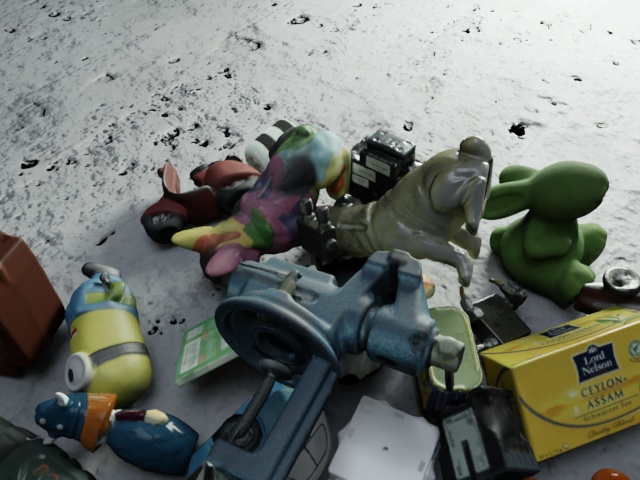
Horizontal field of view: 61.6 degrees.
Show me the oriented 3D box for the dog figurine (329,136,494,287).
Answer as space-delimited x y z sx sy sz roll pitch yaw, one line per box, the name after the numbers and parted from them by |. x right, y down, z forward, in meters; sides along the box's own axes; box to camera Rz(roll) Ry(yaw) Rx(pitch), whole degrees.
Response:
0.092 -0.044 0.618 0.191 0.172 0.121 12 17 19 | dog figurine

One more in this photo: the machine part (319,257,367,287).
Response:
0.028 0.052 0.674 0.139 0.039 0.084 -16 54 -12 | machine part

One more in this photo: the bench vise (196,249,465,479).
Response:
-0.008 0.107 0.438 0.224 0.128 0.240 23 52 16 | bench vise

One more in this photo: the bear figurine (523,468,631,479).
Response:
0.225 0.291 0.417 0.120 0.131 0.196 -6 30 -4 | bear figurine

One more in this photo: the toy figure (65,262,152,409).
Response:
-0.243 0.105 0.614 0.089 0.082 0.180 -14 47 -6 | toy figure

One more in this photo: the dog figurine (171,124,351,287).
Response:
-0.072 -0.037 0.672 0.109 0.191 0.219 37 45 27 | dog figurine

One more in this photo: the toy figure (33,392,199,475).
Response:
-0.199 0.187 0.529 0.154 0.058 0.064 22 77 -6 | toy figure

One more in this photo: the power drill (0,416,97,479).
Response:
-0.296 0.279 0.471 0.232 0.085 0.207 19 44 15 | power drill

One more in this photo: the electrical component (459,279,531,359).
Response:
0.199 0.087 0.616 0.102 0.045 0.078 -9 47 -27 | electrical component

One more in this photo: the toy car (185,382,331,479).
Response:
-0.045 0.198 0.516 0.103 0.109 0.161 47 46 8 | toy car

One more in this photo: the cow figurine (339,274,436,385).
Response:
0.070 0.099 0.605 0.068 0.098 0.167 31 38 33 | cow figurine

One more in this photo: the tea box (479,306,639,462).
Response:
0.258 0.138 0.535 0.170 0.068 0.098 -17 95 -9 | tea box

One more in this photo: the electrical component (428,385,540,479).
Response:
0.146 0.195 0.468 0.047 0.075 0.119 18 42 -32 | electrical component

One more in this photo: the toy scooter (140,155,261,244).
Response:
-0.175 -0.076 0.777 0.184 0.075 0.135 -22 50 -10 | toy scooter

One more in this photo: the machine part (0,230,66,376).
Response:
-0.401 0.053 0.587 0.201 0.201 0.087 8 47 11 | machine part

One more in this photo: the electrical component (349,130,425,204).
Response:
0.091 -0.077 0.720 0.115 0.134 0.058 29 54 25 | electrical component

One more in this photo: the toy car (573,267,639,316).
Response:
0.391 0.081 0.591 0.202 0.089 0.053 6 45 7 | toy car

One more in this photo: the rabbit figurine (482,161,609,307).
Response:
0.278 -0.034 0.646 0.159 0.170 0.121 32 56 27 | rabbit figurine

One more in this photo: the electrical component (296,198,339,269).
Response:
-0.001 -0.002 0.633 0.021 0.093 0.063 -23 31 -25 | electrical component
